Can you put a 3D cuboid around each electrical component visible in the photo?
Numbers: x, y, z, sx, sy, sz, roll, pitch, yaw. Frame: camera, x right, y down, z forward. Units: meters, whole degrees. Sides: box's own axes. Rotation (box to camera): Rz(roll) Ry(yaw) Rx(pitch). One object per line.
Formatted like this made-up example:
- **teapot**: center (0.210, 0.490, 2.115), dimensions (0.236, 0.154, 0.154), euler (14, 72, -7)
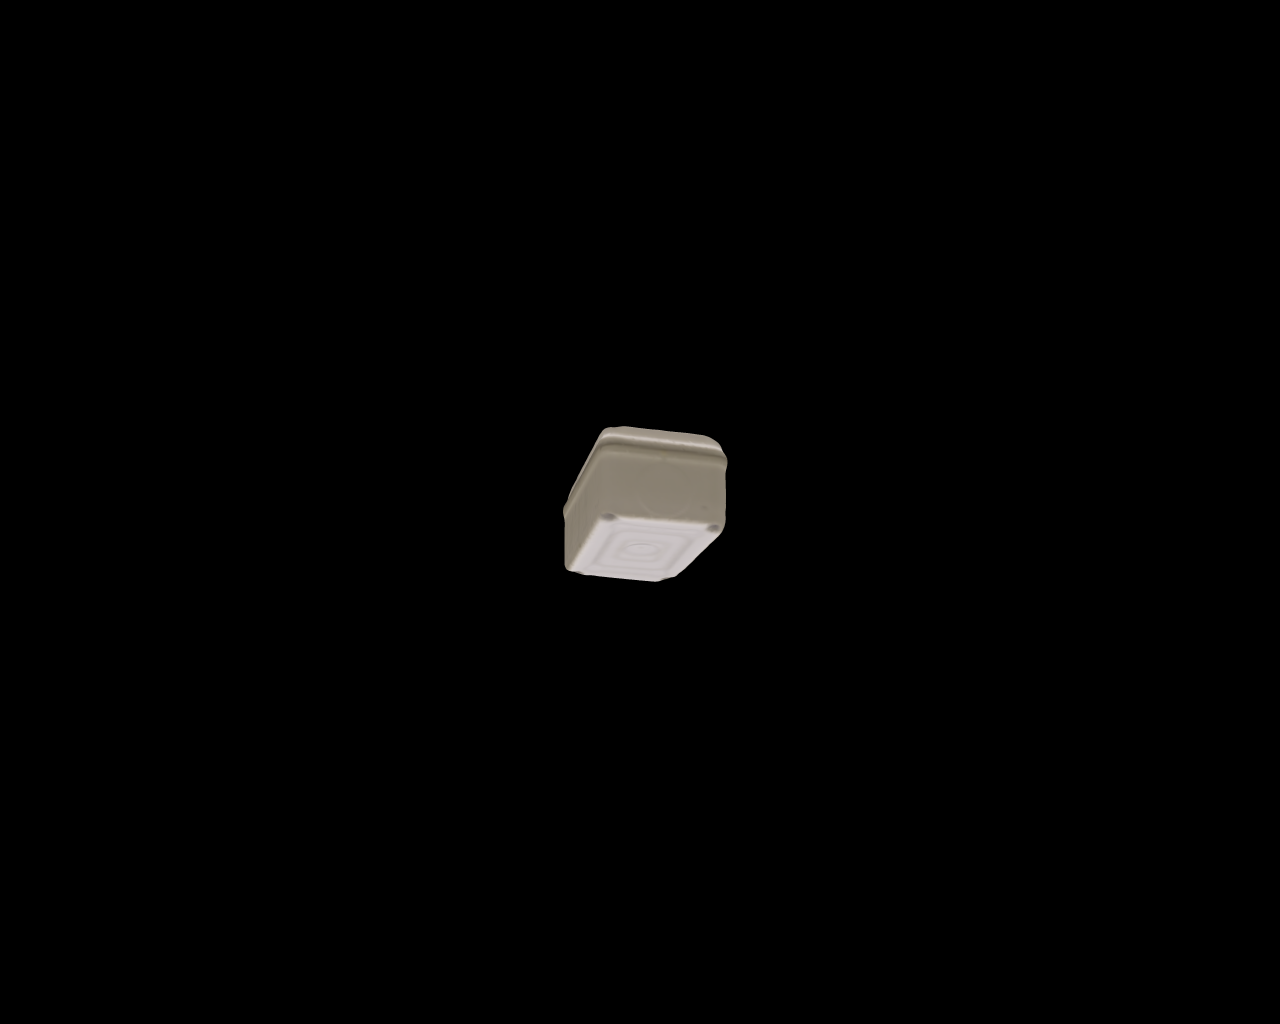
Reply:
- **electrical component**: center (0.001, -0.003, 0.650), dimensions (0.078, 0.057, 0.113), euler (6, -23, -14)
